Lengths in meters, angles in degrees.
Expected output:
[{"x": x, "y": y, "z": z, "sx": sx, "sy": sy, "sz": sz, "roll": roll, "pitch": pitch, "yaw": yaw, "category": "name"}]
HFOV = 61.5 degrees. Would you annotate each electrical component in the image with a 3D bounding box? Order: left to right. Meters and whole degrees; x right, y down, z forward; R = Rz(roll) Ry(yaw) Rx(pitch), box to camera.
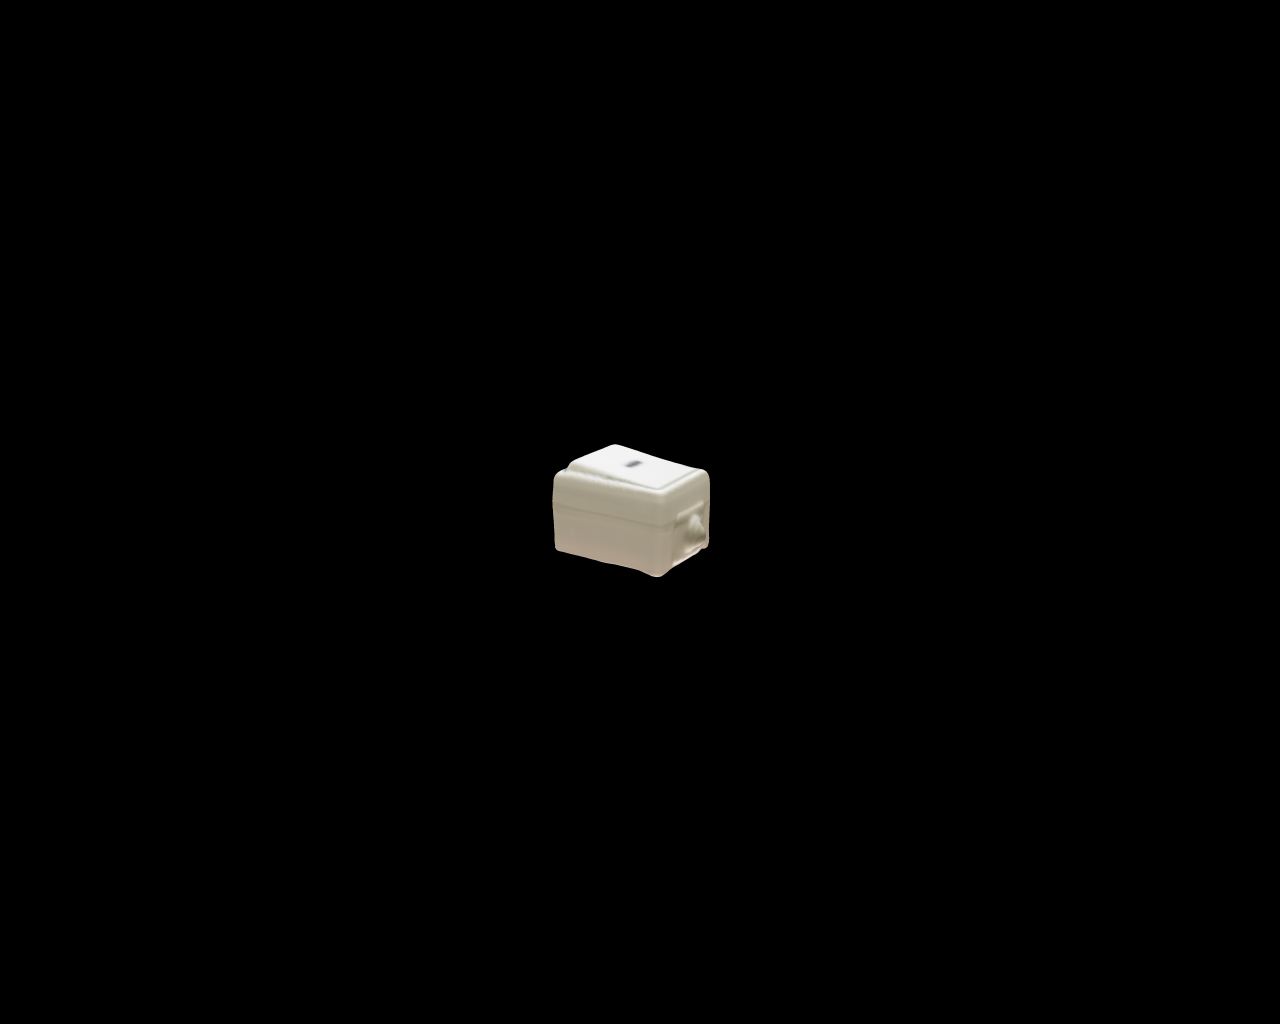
[{"x": 0.001, "y": -0.003, "z": 0.650, "sx": 0.096, "sy": 0.061, "sz": 0.062, "roll": 12, "pitch": 23, "yaw": 31, "category": "electrical component"}]
